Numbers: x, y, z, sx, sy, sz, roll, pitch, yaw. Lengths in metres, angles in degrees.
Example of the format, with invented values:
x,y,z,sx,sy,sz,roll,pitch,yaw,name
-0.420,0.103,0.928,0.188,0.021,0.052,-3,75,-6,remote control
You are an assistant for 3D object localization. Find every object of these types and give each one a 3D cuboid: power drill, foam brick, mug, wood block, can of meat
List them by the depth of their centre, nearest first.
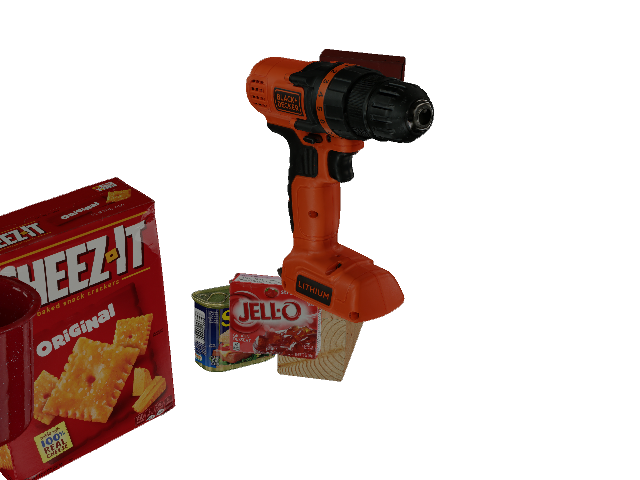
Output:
x,y,z,sx,sy,sz,roll,pitch,yaw,name
-0.218,0.077,0.624,0.093,0.081,0.117,13,23,20,mug
0.018,-0.039,0.784,0.057,0.188,0.185,-18,24,-32,power drill
0.037,-0.143,0.975,0.078,0.051,0.053,7,17,5,foam brick
-0.098,0.100,1.241,0.101,0.084,0.058,-9,18,-36,can of meat
0.006,0.107,1.483,0.091,0.090,0.206,6,20,9,wood block

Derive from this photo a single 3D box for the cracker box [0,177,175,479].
x,y,z,sx,sy,sz,roll,pitch,yaw,name
-0.210,0.076,0.888,0.163,0.214,0.072,-24,36,-36,cracker box

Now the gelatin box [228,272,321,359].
x,y,z,sx,sy,sz,roll,pitch,yaw,name
-0.044,0.073,1.032,0.089,0.073,0.030,5,16,10,gelatin box
